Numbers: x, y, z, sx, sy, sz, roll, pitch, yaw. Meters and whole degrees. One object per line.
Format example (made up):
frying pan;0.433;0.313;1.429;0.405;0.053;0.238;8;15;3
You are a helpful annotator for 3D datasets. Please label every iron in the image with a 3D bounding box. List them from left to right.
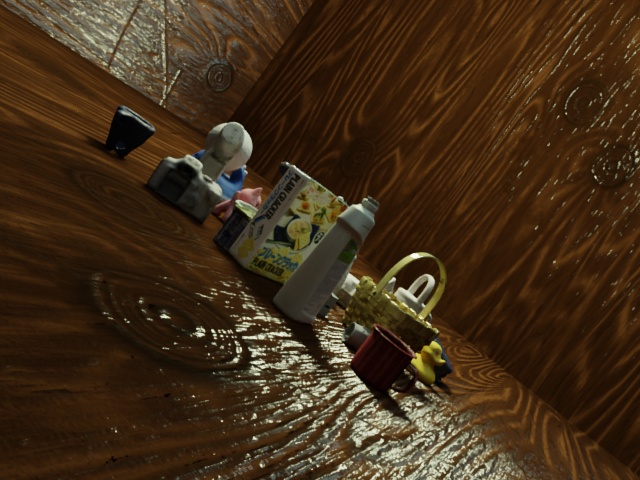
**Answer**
iron;-0.270;-0.182;1.597;0.118;0.141;0.259;39;5;26

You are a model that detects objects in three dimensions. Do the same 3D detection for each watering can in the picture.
watering can;0.245;0.174;1.598;0.173;0.194;0.100;34;6;-35

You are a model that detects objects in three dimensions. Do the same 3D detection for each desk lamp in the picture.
desk lamp;-0.254;-0.195;1.407;0.118;0.213;0.203;36;5;-9

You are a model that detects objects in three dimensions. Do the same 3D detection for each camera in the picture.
camera;-0.280;-0.125;1.232;0.143;0.101;0.136;36;5;-15

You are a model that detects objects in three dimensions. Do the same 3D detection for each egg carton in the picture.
egg carton;0.078;0.137;1.497;0.107;0.069;0.150;37;5;5

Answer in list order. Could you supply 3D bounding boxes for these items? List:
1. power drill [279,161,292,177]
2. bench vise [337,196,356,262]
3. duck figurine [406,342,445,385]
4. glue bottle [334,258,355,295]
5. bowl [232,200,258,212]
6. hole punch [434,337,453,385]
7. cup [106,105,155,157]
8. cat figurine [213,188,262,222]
power drill;-0.078;-0.086;1.661;0.230;0.208;0.075;35;5;-27
bench vise;0.041;-0.018;1.802;0.208;0.219;0.121;33;6;-41
duck figurine;0.236;0.266;1.303;0.104;0.086;0.078;39;5;24
glue bottle;0.050;0.062;1.389;0.037;0.173;0.078;34;6;-34
bowl;-0.145;-0.016;1.318;0.167;0.074;0.167;37;5;-3
hole punch;0.288;0.290;1.418;0.101;0.091;0.109;37;5;7
cup;-0.426;-0.232;1.242;0.091;0.095;0.118;38;5;9
cat figurine;-0.194;-0.092;1.430;0.067;0.117;0.128;38;5;17
